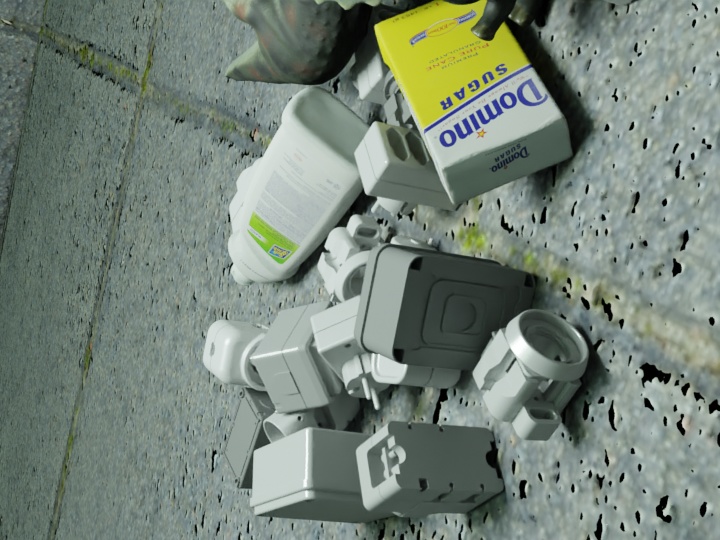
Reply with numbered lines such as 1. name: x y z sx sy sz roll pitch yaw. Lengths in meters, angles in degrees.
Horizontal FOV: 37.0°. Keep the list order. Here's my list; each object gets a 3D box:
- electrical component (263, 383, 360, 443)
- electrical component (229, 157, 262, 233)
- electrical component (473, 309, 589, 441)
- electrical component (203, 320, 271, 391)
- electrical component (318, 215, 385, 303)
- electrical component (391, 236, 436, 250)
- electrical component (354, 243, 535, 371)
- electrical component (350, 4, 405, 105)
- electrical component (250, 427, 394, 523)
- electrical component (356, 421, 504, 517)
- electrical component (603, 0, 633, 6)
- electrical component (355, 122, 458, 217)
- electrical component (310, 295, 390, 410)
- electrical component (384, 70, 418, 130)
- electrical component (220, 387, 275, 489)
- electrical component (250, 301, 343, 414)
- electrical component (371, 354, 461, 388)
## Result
1. electrical component: -0.036 0.144 0.956 0.043 0.077 0.079 11 130 54
2. electrical component: -0.100 -0.073 1.146 0.095 0.054 0.059 -53 39 42
3. electrical component: 0.114 0.063 0.708 0.057 0.058 0.078 -64 33 35
4. electrical component: -0.098 0.084 1.055 0.059 0.095 0.053 23 103 61
5. electrical component: 0.000 0.000 0.938 0.078 0.058 0.057 -68 28 23
6. electrical component: 0.036 0.008 0.886 0.040 0.040 0.078 46 122 56
7. electrical component: 0.059 0.027 0.762 0.057 0.113 0.078 19 99 59
8. electrical component: 0.016 -0.182 0.969 0.076 0.047 0.083 -42 47 50
9. electrical component: -0.019 0.168 0.873 0.109 0.109 0.056 -33 52 55
10. electrical component: 0.048 0.145 0.774 0.055 0.089 0.050 -47 44 47
11. electrical component: 0.165 -0.229 0.689 0.062 0.061 0.096 -18 67 59
12. electrical component: 0.035 -0.070 0.863 0.075 0.083 0.047 -55 38 40
13. electrical component: 0.003 0.078 0.873 0.047 0.083 0.075 -24 50 10
14. electrical component: 0.051 -0.137 0.881 0.078 0.058 0.057 -47 46 47
15. electrical component: -0.093 0.172 1.058 0.061 0.061 0.096 49 125 55
16. electrical component: -0.043 0.071 0.936 0.061 0.061 0.096 -13 24 23
17. electrical component: 0.050 0.042 0.831 0.054 0.059 0.095 -5 78 61
